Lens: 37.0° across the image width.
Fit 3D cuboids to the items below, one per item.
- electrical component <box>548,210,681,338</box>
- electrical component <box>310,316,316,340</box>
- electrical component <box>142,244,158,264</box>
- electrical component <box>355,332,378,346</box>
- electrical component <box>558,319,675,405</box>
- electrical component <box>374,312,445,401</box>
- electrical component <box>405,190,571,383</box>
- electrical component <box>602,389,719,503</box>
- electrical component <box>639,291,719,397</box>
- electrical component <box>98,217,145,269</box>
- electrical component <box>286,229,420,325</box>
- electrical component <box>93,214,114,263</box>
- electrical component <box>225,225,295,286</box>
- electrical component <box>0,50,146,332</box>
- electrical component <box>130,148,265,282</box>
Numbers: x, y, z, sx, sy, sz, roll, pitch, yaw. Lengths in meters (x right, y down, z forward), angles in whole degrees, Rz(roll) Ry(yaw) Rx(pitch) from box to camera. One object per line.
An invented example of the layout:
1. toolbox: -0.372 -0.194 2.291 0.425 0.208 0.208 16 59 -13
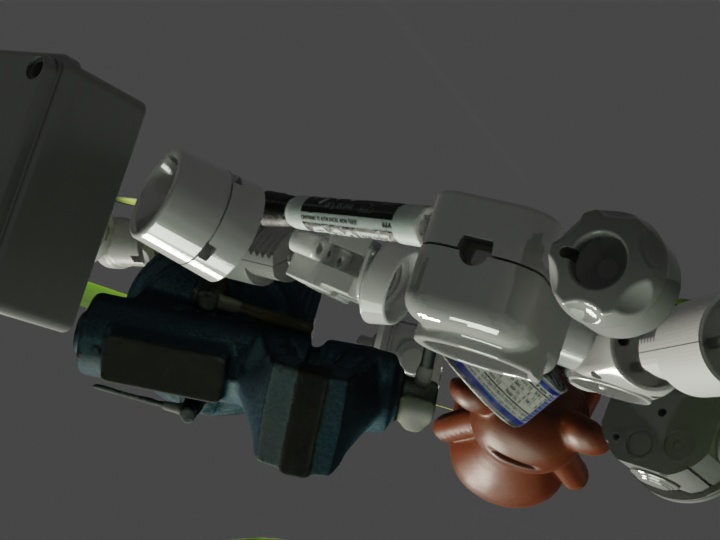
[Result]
1. electrical component: 0.099 0.005 0.403 0.043 0.043 0.062 13 171 34
2. electrical component: -0.073 0.047 0.964 0.055 0.055 0.047 26 165 -39
3. electrical component: -0.129 -0.009 0.782 0.043 0.043 0.062 17 172 12
4. electrical component: 0.026 0.073 0.953 0.062 0.043 0.043 15 170 31
5. electrical component: 0.115 0.034 0.538 0.079 0.044 0.077 20 171 -6
6. electrical component: 0.036 0.068 0.789 0.051 0.080 0.080 13 170 6
7. electrical component: 0.059 0.011 0.467 0.054 0.059 0.095 15 170 24
8. electrical component: 0.185 0.091 0.625 0.080 0.080 0.051 11 162 42
9. electrical component: 0.151 0.033 0.461 0.043 0.043 0.081 19 171 -2
10. electrical component: -0.173 -0.020 0.819 0.046 0.040 0.040 5 164 35
11. electrical component: 0.000 0.000 0.567 0.055 0.048 0.066 22 175 26
12. electrical component: -0.204 -0.033 0.754 0.055 0.055 0.047 19 167 1
13. electrical component: -0.060 -0.014 0.611 0.081 0.043 0.043 13 169 31
14. electrical component: -0.161 -0.038 0.470 0.109 0.108 0.056 12 171 37
15. electrical component: -0.082 -0.029 0.537 0.047 0.055 0.055 28 168 -28
